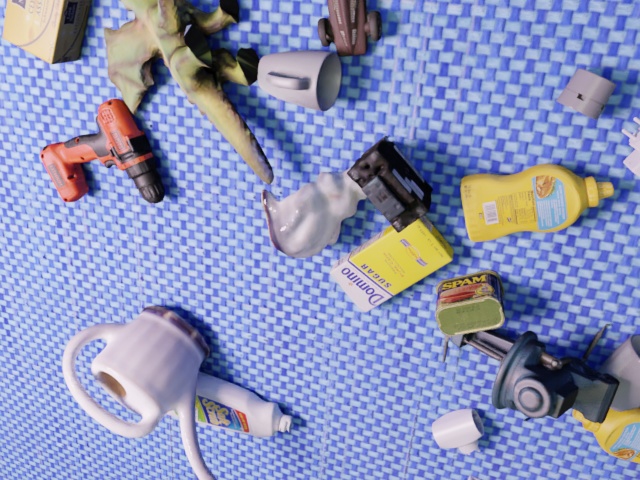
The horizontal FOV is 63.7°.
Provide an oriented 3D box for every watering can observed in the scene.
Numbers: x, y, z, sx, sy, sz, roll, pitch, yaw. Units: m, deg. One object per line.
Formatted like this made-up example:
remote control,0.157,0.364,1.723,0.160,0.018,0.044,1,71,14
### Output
watering can,-0.278,0.257,0.919,0.347,0.229,0.102,39,136,-3

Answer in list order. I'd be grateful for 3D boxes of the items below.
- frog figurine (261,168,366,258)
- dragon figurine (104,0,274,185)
frog figurine,0.002,-0.039,0.778,0.159,0.126,0.134,-11,142,11
dragon figurine,-0.225,-0.259,0.782,0.242,0.124,0.406,-6,108,37
